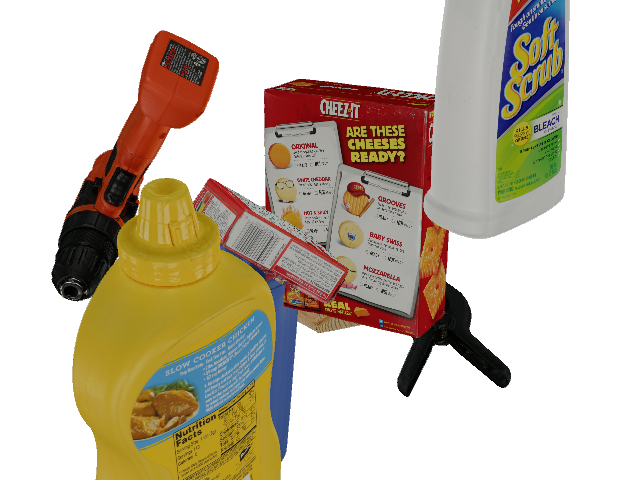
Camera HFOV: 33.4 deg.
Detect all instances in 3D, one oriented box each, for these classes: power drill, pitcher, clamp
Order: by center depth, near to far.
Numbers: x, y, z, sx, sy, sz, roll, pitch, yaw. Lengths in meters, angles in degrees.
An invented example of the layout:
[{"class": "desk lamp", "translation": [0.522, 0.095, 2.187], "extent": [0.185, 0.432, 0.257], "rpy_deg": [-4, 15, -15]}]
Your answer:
[{"class": "power drill", "translation": [-0.152, -0.061, 0.851], "extent": [0.057, 0.188, 0.184], "rpy_deg": [27, 33, -17]}, {"class": "pitcher", "translation": [-0.091, 0.127, 1.090], "extent": [0.149, 0.243, 0.145], "rpy_deg": [-11, 29, -24]}, {"class": "clamp", "translation": [0.141, 0.101, 1.167], "extent": [0.120, 0.171, 0.039], "rpy_deg": [6, -44, -5]}]

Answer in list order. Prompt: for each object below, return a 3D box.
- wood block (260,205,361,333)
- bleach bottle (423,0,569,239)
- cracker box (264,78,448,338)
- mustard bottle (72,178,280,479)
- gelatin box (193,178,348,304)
[{"class": "wood block", "translation": [-0.027, 0.028, 1.243], "extent": [0.090, 0.090, 0.206], "rpy_deg": [-8, 20, -36]}, {"class": "bleach bottle", "translation": [0.116, -0.133, 0.691], "extent": [0.102, 0.251, 0.068], "rpy_deg": [-23, 34, -31]}, {"class": "cracker box", "translation": [0.034, -0.033, 0.986], "extent": [0.164, 0.214, 0.072], "rpy_deg": [11, 23, 27]}, {"class": "mustard bottle", "translation": [-0.061, 0.060, 0.463], "extent": [0.058, 0.192, 0.096], "rpy_deg": [29, 43, 35]}, {"class": "gelatin box", "translation": [-0.034, 0.001, 0.689], "extent": [0.089, 0.030, 0.073], "rpy_deg": [31, 5, -30]}]
